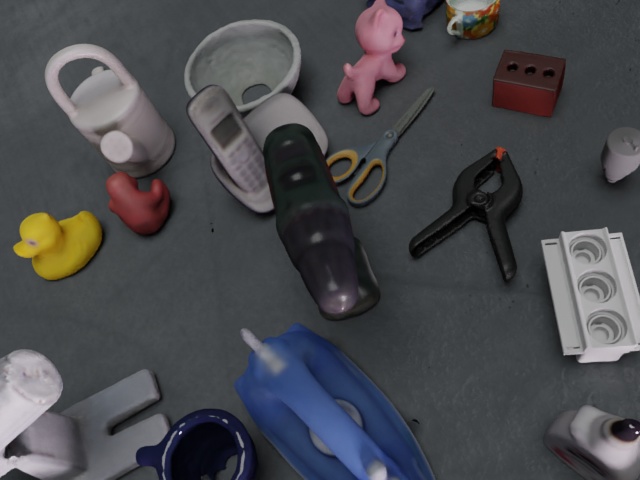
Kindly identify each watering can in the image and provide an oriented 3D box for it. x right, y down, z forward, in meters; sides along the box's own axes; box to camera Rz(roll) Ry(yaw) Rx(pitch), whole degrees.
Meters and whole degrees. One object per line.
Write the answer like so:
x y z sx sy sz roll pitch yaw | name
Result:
-0.271 -0.170 0.746 0.172 0.194 0.101 39 77 27 | watering can

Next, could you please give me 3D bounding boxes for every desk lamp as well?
-0.286 0.184 0.554 0.203 0.214 0.117 -29 60 -3 | desk lamp

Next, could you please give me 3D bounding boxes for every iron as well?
0.021 0.178 0.527 0.119 0.142 0.257 -45 62 -11 | iron

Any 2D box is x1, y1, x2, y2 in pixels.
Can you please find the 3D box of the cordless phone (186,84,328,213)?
-0.074 -0.133 0.686 0.094 0.185 0.148 34 75 26 | cordless phone

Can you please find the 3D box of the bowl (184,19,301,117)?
-0.100 -0.224 0.804 0.167 0.075 0.167 -5 62 10 | bowl

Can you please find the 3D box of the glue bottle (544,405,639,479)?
0.231 0.165 0.466 0.078 0.173 0.037 32 74 26 | glue bottle

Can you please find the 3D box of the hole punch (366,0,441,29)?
0.122 -0.376 0.822 0.108 0.091 0.101 39 77 27 | hole punch

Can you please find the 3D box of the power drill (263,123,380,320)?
0.005 0.002 0.584 0.075 0.209 0.229 -21 60 2 | power drill

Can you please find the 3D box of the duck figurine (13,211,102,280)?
-0.342 -0.006 0.740 0.104 0.086 0.077 -41 61 -9 | duck figurine

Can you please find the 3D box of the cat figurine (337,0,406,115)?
0.068 -0.252 0.754 0.067 0.118 0.128 28 72 25 | cat figurine

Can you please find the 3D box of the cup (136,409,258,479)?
-0.111 0.220 0.562 0.117 0.095 0.091 -3 62 12 | cup

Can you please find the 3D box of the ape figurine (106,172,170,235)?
-0.240 -0.054 0.738 0.077 0.092 0.076 -7 62 10 | ape figurine
